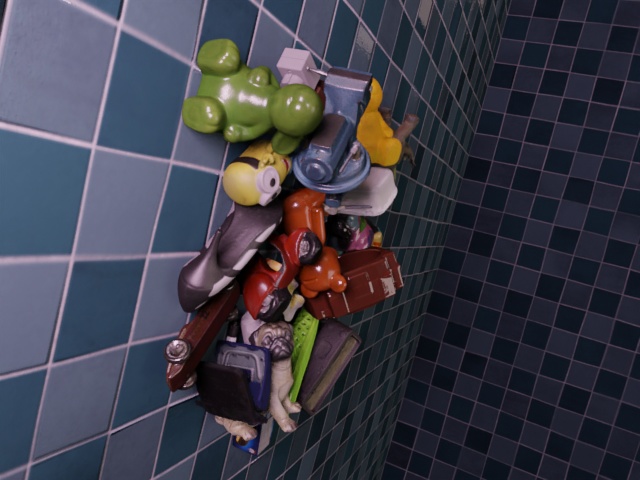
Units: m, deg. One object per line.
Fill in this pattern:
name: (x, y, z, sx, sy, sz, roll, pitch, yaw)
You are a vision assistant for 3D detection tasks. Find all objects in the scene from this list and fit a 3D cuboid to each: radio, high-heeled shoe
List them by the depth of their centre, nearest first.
high-heeled shoe: (-0.134, 0.015, 0.844, 0.145, 0.086, 0.249, -65, 169, 25)
radio: (0.006, 0.307, 1.323, 0.229, 0.073, 0.131, -56, 154, -15)

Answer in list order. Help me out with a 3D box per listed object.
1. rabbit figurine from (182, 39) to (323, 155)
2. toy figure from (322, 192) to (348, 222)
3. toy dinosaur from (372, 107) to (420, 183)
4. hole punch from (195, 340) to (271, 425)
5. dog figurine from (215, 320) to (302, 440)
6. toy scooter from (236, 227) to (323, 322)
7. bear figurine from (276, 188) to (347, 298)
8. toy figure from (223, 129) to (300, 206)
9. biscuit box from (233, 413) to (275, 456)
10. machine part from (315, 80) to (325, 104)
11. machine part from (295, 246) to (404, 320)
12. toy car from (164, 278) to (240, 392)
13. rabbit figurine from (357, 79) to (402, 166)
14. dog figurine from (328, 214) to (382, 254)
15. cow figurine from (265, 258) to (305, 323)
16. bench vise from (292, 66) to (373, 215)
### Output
rabbit figurine: (-0.072, -0.169, 0.717, 0.121, 0.170, 0.159, -71, 157, -7)
toy figure: (0.017, -0.085, 1.061, 0.064, 0.058, 0.154, -11, 143, -49)
toy dinosaur: (0.164, -0.230, 1.355, 0.471, 0.105, 0.198, -15, 126, -55)
hole punch: (-0.141, 0.235, 0.901, 0.092, 0.142, 0.115, -46, 134, -56)
dog figurine: (-0.121, 0.243, 0.973, 0.121, 0.172, 0.190, -138, -142, -81)
toy scooter: (-0.090, 0.041, 0.914, 0.183, 0.135, 0.075, -58, 166, 10)
bear figurine: (-0.005, -0.001, 0.992, 0.132, 0.120, 0.195, -36, 101, -45)
toy figure: (-0.084, -0.123, 0.846, 0.082, 0.089, 0.180, 61, 37, -37)
biscuit box: (-0.126, 0.329, 1.085, 0.059, 0.063, 0.202, -22, 125, -63)
machine part: (-0.014, -0.205, 0.991, 0.179, 0.056, 0.179, -47, 145, -49)
machine part: (0.057, 0.087, 1.120, 0.201, 0.201, 0.087, -157, -132, -75)
toy car: (-0.182, 0.137, 0.824, 0.089, 0.053, 0.202, 98, 17, -48)
rabbit figurine: (0.096, -0.247, 1.082, 0.162, 0.122, 0.173, -94, 179, -55)
dog figurine: (0.080, -0.036, 1.276, 0.191, 0.109, 0.218, -51, 147, -43)
cow figurine: (-0.091, 0.106, 1.014, 0.098, 0.068, 0.167, -57, 152, -24)
bench vise: (0.027, -0.141, 0.848, 0.240, 0.129, 0.224, 89, 10, -52)
